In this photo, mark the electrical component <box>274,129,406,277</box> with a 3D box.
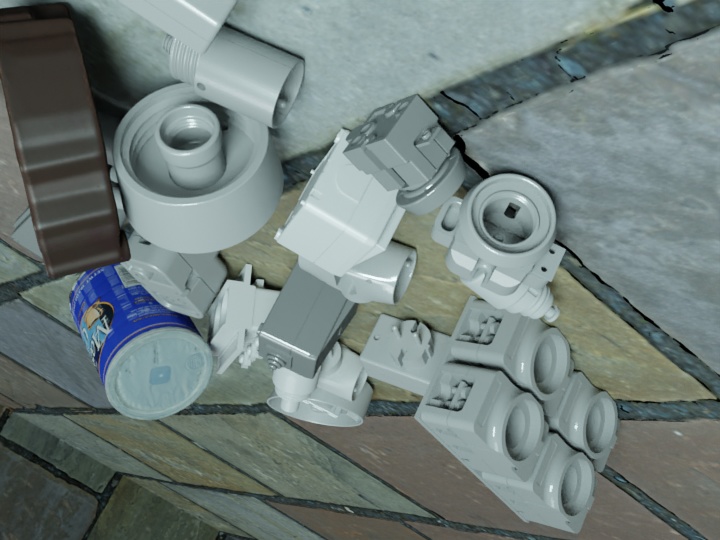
[{"bbox_3d":[-0.010,-0.038,0.707,0.061,0.061,0.096,30,158,-8],"label":"electrical component"}]

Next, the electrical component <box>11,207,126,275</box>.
[{"bbox_3d":[-0.273,-0.043,1.008,0.078,0.057,0.113,35,157,-19],"label":"electrical component"}]

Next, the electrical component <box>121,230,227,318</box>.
[{"bbox_3d":[-0.163,-0.007,0.958,0.054,0.059,0.095,14,155,30],"label":"electrical component"}]

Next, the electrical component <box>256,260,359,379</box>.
[{"bbox_3d":[-0.044,0.046,0.889,0.061,0.096,0.061,25,158,4],"label":"electrical component"}]

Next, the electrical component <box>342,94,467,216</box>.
[{"bbox_3d":[0.029,-0.065,0.624,0.055,0.048,0.066,45,153,-22],"label":"electrical component"}]

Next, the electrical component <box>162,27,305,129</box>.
[{"bbox_3d":[-0.078,-0.118,0.629,0.081,0.043,0.043,25,158,7],"label":"electrical component"}]

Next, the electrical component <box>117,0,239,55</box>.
[{"bbox_3d":[-0.088,-0.158,0.545,0.066,0.047,0.077,32,158,-12],"label":"electrical component"}]

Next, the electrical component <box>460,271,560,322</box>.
[{"bbox_3d":[0.102,0.009,0.713,0.078,0.040,0.040,36,157,-22],"label":"electrical component"}]

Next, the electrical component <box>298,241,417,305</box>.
[{"bbox_3d":[0.000,0.000,0.807,0.077,0.043,0.079,21,158,15],"label":"electrical component"}]

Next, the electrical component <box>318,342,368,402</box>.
[{"bbox_3d":[-0.035,0.087,1.043,0.077,0.044,0.079,21,158,14],"label":"electrical component"}]

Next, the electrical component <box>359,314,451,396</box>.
[{"bbox_3d":[0.044,0.067,0.902,0.083,0.047,0.075,18,156,23],"label":"electrical component"}]

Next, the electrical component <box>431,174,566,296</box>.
[{"bbox_3d":[0.085,-0.023,0.639,0.078,0.058,0.057,26,162,4],"label":"electrical component"}]

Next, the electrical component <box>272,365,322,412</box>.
[{"bbox_3d":[-0.061,0.103,1.003,0.043,0.043,0.062,21,120,15],"label":"electrical component"}]

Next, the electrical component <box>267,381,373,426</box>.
[{"bbox_3d":[-0.039,0.131,1.120,0.099,0.064,0.099,23,158,10],"label":"electrical component"}]

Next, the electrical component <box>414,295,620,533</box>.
[{"bbox_3d":[0.132,0.116,0.833,0.060,0.105,0.186,6,151,42],"label":"electrical component"}]

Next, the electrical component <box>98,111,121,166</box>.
[{"bbox_3d":[-0.197,-0.101,0.812,0.065,0.044,0.044,22,158,1],"label":"electrical component"}]

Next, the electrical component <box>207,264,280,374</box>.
[{"bbox_3d":[-0.107,0.050,1.015,0.063,0.078,0.121,9,162,-14],"label":"electrical component"}]

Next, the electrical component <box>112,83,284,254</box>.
[{"bbox_3d":[-0.105,-0.072,0.688,0.108,0.108,0.060,21,152,15],"label":"electrical component"}]

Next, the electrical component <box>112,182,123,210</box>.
[{"bbox_3d":[-0.224,-0.064,0.923,0.062,0.048,0.048,10,153,23],"label":"electrical component"}]
